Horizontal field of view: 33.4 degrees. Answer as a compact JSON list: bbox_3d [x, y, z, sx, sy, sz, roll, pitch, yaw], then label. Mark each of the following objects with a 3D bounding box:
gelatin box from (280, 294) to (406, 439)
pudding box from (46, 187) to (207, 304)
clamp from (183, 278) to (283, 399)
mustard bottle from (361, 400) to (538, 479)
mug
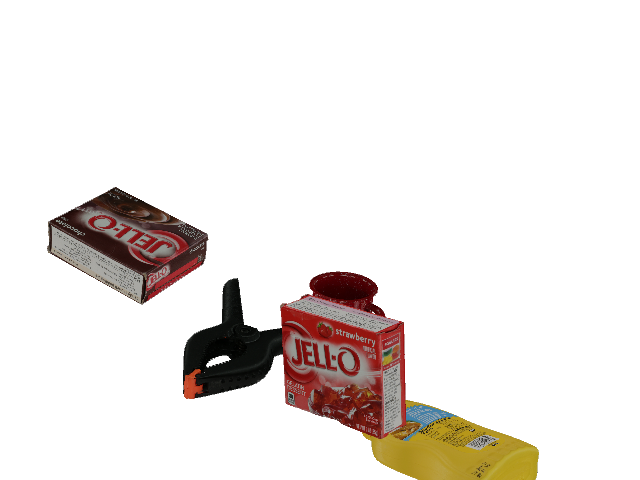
[{"bbox_3d":[0.014,0.081,0.700,0.089,0.073,0.030,13,23,41],"label":"gelatin box"},{"bbox_3d":[-0.172,0.003,0.950,0.114,0.039,0.089,24,33,22],"label":"pudding box"},{"bbox_3d":[-0.071,0.111,1.139,0.165,0.036,0.209,15,29,18],"label":"clamp"},{"bbox_3d":[0.107,0.198,1.033,0.096,0.058,0.192,-17,24,-42],"label":"mustard bottle"},{"bbox_3d":[0.039,0.101,1.447,0.117,0.081,0.093,18,27,30],"label":"mug"}]
